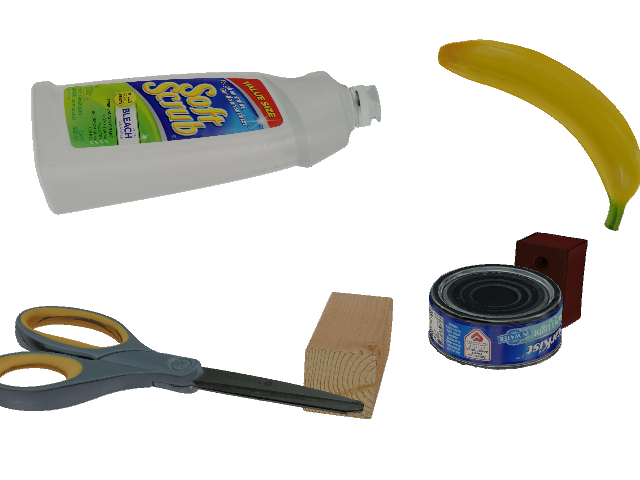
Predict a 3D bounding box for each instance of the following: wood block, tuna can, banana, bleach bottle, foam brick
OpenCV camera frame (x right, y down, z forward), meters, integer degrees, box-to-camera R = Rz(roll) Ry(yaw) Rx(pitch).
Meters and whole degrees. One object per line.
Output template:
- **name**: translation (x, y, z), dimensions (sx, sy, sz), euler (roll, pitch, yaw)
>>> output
- **wood block**: translation (0.040, 0.148, 1.417), dimensions (0.091, 0.090, 0.206), euler (6, 18, 8)
- **tuna can**: translation (0.112, 0.047, 0.685), dimensions (0.086, 0.034, 0.086), euler (-3, 24, 1)
- **banana**: translation (0.180, -0.096, 0.813), dimensions (0.198, 0.070, 0.037), euler (45, 9, 0)
- **bleach bottle**: translation (-0.082, -0.087, 0.793), dimensions (0.250, 0.102, 0.068), euler (-10, -38, -5)
- **foam brick**: translation (0.212, 0.037, 0.990), dimensions (0.053, 0.078, 0.051), euler (10, 17, 32)

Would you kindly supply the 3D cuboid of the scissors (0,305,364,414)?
- **scissors**: translation (-0.088, 0.075, 0.542), dimensions (0.202, 0.016, 0.096), euler (16, 29, 27)
